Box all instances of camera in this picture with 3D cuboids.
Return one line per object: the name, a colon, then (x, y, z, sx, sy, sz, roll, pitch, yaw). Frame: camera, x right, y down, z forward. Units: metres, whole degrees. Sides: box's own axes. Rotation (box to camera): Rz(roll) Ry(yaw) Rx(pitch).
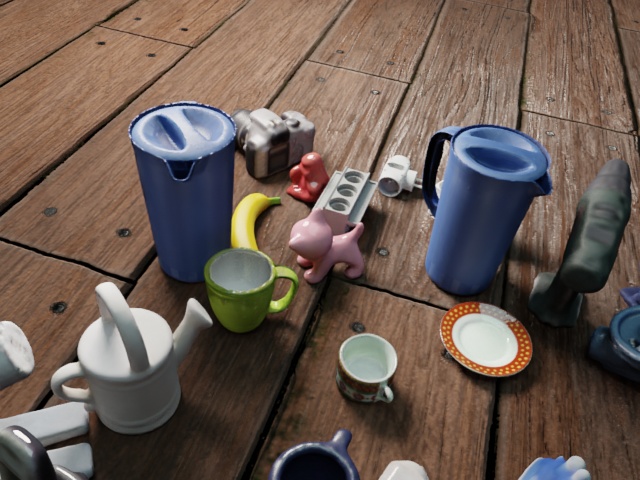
camera: (-0.101, -0.205, 1.074, 0.143, 0.101, 0.136, -29, 54, -33)

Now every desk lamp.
desk lamp: (-0.347, 0.170, 0.555, 0.204, 0.213, 0.117, -12, 46, -20)

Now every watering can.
watering can: (-0.208, 0.120, 0.642, 0.100, 0.194, 0.173, 28, 47, 21)

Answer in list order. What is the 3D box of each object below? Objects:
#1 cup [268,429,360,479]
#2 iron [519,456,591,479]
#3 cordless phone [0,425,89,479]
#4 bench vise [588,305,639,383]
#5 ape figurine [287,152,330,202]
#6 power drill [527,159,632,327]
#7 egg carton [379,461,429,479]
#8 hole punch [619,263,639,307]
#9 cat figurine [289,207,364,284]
cup: (-0.003, 0.261, 0.593, 0.091, 0.095, 0.118, 23, 45, 17)
iron: (0.237, 0.300, 0.550, 0.118, 0.141, 0.258, 13, 43, 6)
cordless phone: (-0.227, 0.251, 0.506, 0.147, 0.185, 0.094, 26, 46, 19)
bench vise: (0.473, 0.124, 0.715, 0.207, 0.220, 0.122, 20, 44, 14)
ape figurine: (-0.017, -0.112, 0.993, 0.076, 0.092, 0.077, -4, 44, -12)
power drill: (0.376, 0.017, 0.825, 0.075, 0.208, 0.230, 22, 45, 16)
egg carton: (0.085, 0.303, 0.579, 0.107, 0.069, 0.151, 29, 47, 22)
hole punch: (0.532, 0.084, 0.861, 0.109, 0.091, 0.101, -1, 43, -9)
cat figurine: (0.008, 0.003, 0.854, 0.128, 0.118, 0.067, -9, 45, -17)
